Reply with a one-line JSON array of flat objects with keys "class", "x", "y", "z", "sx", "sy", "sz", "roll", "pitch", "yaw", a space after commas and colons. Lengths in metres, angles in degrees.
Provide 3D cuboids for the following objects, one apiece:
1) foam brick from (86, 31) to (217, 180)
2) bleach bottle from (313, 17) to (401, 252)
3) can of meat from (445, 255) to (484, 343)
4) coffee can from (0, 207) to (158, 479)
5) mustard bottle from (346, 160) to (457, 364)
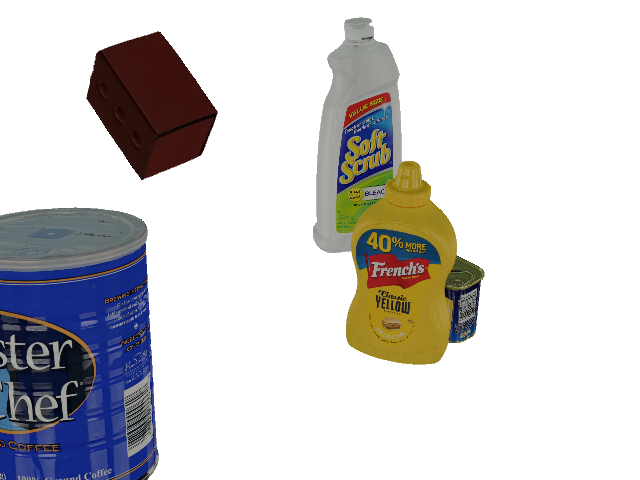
[{"class": "foam brick", "x": -0.116, "y": -0.092, "z": 0.726, "sx": 0.051, "sy": 0.078, "sz": 0.053, "roll": -26, "pitch": -19, "yaw": -32}, {"class": "bleach bottle", "x": 0.037, "y": -0.115, "z": 1.166, "sx": 0.102, "sy": 0.251, "sz": 0.068, "roll": -8, "pitch": 25, "yaw": -10}, {"class": "can of meat", "x": 0.140, "y": 0.063, "z": 1.258, "sx": 0.057, "sy": 0.084, "sz": 0.102, "roll": -25, "pitch": 39, "yaw": -36}, {"class": "coffee can", "x": -0.144, "y": 0.062, "z": 0.592, "sx": 0.103, "sy": 0.140, "sz": 0.103, "roll": -1, "pitch": 16, "yaw": 0}, {"class": "mustard bottle", "x": 0.076, "y": 0.018, "z": 0.981, "sx": 0.096, "sy": 0.192, "sz": 0.058, "roll": 11, "pitch": 28, "yaw": 18}]
